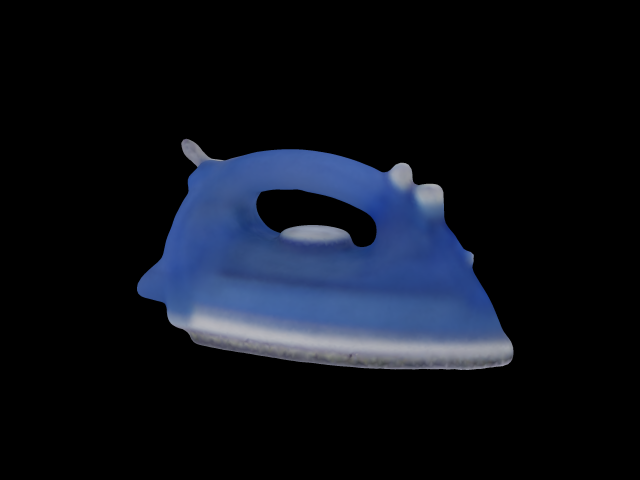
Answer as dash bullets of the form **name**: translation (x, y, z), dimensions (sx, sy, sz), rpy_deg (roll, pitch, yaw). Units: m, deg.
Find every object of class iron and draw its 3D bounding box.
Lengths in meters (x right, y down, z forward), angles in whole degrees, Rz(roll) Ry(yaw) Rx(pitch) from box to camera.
- **iron**: translation (0.004, 0.001, 0.400), dimensions (0.257, 0.141, 0.119), rpy_deg (4, 11, 20)
